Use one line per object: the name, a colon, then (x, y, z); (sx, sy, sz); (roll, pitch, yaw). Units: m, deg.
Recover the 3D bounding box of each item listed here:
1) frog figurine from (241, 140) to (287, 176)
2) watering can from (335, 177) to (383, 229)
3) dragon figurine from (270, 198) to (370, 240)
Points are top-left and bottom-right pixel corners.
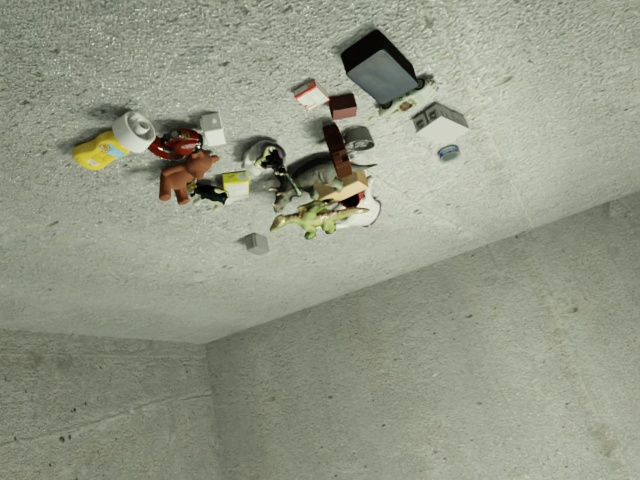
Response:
frog figurine: (-0.192, -0.272, 1.712); (0.138, 0.121, 0.160); (-10, -164, -31)
watering can: (0.185, -0.148, 2.242); (0.224, 0.106, 0.341); (4, 143, -40)
dragon figurine: (0.006, -0.098, 1.939); (0.411, 0.123, 0.240); (-17, 169, -7)
